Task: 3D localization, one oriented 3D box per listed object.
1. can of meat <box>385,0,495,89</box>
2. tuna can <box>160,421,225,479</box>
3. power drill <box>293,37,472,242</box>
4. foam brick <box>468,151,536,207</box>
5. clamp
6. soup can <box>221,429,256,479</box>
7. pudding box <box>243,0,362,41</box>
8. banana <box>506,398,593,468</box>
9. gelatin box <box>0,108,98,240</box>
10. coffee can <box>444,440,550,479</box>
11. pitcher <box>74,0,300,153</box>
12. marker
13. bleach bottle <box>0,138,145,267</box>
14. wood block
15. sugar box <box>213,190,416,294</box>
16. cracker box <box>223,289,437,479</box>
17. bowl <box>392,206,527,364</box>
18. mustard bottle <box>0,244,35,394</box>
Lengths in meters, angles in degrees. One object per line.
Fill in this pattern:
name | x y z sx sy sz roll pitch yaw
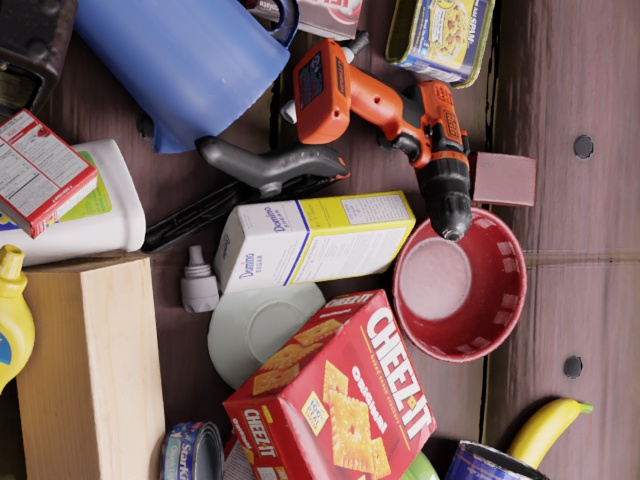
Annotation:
can of meat | 0.120 -0.214 1.077 0.083 0.058 0.102 14 88 -23
tuna can | -0.113 0.205 0.948 0.034 0.086 0.086 -3 96 11
power drill | 0.064 -0.098 1.007 0.187 0.057 0.184 22 46 -34
foam brick | 0.180 -0.064 1.119 0.078 0.051 0.053 5 91 -25
clamp | -0.064 -0.048 0.987 0.209 0.165 0.036 -11 65 -43
soup can | -0.068 0.221 1.015 0.068 0.069 0.102 33 80 -23
pudding box | -0.012 -0.248 1.022 0.113 0.039 0.090 11 89 -26
banana | 0.233 0.245 1.174 0.069 0.037 0.197 43 76 -19
gelatin box | -0.238 -0.055 0.869 0.089 0.030 0.073 39 62 11
coffee can | 0.165 0.292 1.101 0.102 0.103 0.140 21 92 -25
pitcher | -0.142 -0.209 0.919 0.242 0.145 0.149 47 40 -17
marker | 0.007 -0.163 1.048 0.121 0.020 0.020 -48 111 -14
bleach bottle | -0.281 -0.012 0.890 0.250 0.068 0.102 -15 66 -22
wood block | -0.198 0.122 0.920 0.090 0.091 0.206 -14 101 -58
sugar box | -0.007 0.001 1.014 0.176 0.093 0.048 -4 55 -24
cracker box | 0.019 0.165 0.996 0.213 0.072 0.164 -40 113 -52
bowl | 0.133 0.043 1.103 0.161 0.055 0.162 -2 95 -25
mustard bottle | -0.288 0.088 0.870 0.096 0.058 0.192 28 105 -4
